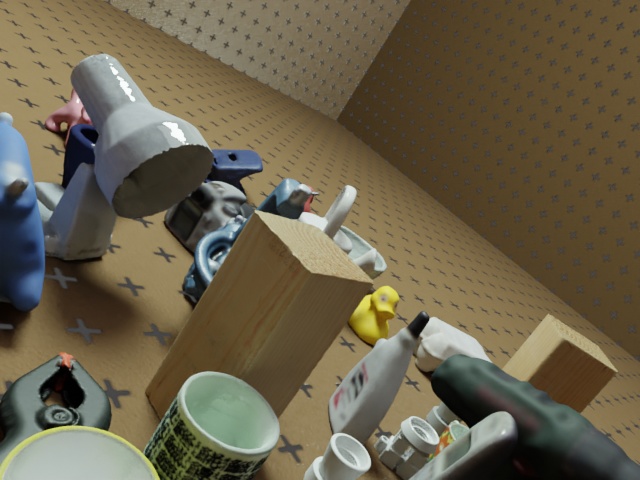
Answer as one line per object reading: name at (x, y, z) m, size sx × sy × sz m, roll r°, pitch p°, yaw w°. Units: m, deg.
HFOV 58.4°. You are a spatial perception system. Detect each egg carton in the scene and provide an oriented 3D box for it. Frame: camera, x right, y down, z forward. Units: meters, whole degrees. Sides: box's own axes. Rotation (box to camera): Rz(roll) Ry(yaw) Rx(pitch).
egg carton at (0.224, 0.197, 0.979) m, size 0.151 × 0.069 × 0.107 m, roll 28°, pitch 17°, yaw -18°

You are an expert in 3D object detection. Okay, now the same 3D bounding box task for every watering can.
watering can at (0.008, 0.003, 0.903) m, size 0.173 × 0.194 × 0.100 m, roll 25°, pitch 18°, yaw -26°

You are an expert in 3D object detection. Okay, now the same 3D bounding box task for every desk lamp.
desk lamp at (-0.242, -0.081, 0.634) m, size 0.203 × 0.213 × 0.118 m, roll 39°, pitch 17°, yaw 19°

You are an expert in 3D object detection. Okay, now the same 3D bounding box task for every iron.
iron at (-0.314, -0.051, 0.541) m, size 0.119 × 0.141 × 0.257 m, roll 19°, pitch 22°, yaw -41°

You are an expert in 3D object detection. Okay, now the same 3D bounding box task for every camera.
camera at (-0.138, -0.027, 0.877) m, size 0.142 × 0.100 × 0.137 m, roll 42°, pitch 18°, yaw 26°

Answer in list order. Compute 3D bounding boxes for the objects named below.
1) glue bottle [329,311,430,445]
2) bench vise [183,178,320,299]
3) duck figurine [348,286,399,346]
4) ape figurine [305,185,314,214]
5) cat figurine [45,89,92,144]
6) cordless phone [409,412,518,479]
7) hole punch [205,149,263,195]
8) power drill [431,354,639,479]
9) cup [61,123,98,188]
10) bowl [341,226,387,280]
glue bottle at (0.070, 0.148, 0.643) m, size 0.037 × 0.173 × 0.078 m, roll 27°, pitch 17°, yaw -20°
bench vise at (-0.092, 0.003, 0.667) m, size 0.122 × 0.219 × 0.206 m, roll 20°, pitch 21°, yaw -39°
duck figurine at (0.095, 0.113, 0.944) m, size 0.078 × 0.086 × 0.104 m, roll 28°, pitch 17°, yaw -17°
ape figurine at (-0.041, -0.072, 1.203) m, size 0.077 × 0.092 × 0.076 m, roll 39°, pitch 17°, yaw 20°
cat figurine at (-0.362, -0.199, 0.912) m, size 0.127 × 0.117 × 0.067 m, roll 40°, pitch 18°, yaw 22°
cordless phone at (0.087, 0.220, 0.451) m, size 0.094 × 0.185 × 0.148 m, roll 35°, pitch 16°, yaw 5°
hole punch at (-0.179, -0.147, 1.160) m, size 0.101 × 0.091 × 0.108 m, roll 24°, pitch 19°, yaw -30°
power drill at (0.172, 0.231, 0.539) m, size 0.076 × 0.208 × 0.229 m, roll 13°, pitch 26°, yaw -50°
cup at (-0.296, -0.093, 0.776) m, size 0.091 × 0.095 × 0.118 m, roll 44°, pitch 19°, yaw 31°
bowl at (0.039, 0.034, 1.082) m, size 0.168 × 0.074 × 0.167 m, roll 31°, pitch 17°, yaw -10°
